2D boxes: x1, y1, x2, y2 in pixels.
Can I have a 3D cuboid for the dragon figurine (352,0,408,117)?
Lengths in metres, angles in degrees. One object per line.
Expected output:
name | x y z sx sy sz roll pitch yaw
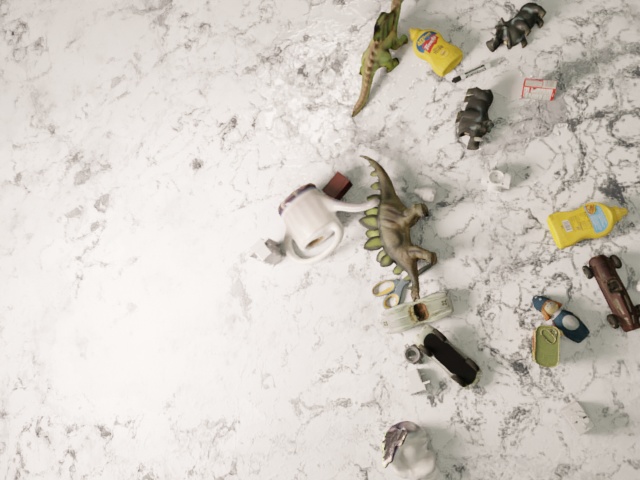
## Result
dragon figurine | 0.175 -0.594 1.572 0.122 0.240 0.413 20 81 14

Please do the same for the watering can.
watering can | 0.005 -0.078 1.540 0.343 0.104 0.227 -41 70 23

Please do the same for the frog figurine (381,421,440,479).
frog figurine | 0.245 0.557 1.346 0.158 0.122 0.139 31 77 -15
